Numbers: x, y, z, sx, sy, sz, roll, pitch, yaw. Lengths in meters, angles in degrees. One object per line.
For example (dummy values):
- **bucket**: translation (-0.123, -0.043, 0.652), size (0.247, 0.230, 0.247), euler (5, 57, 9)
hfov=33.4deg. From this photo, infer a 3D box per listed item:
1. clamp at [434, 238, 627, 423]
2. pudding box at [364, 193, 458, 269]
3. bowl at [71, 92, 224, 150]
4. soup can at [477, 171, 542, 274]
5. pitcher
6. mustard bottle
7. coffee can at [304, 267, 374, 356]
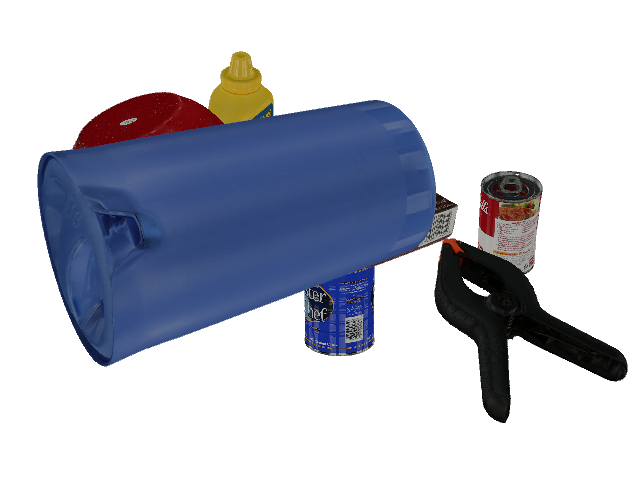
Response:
- **clamp**: translation (0.150, 0.060, 0.811), size (0.120, 0.039, 0.171), euler (-4, 45, -22)
- **pudding box**: translation (0.055, -0.022, 0.986), size (0.113, 0.039, 0.090), euler (-17, 37, -34)
- **bowl**: translation (-0.149, -0.077, 0.888), size (0.162, 0.055, 0.162), euler (-15, 31, 9)
- **soup can**: translation (0.213, -0.018, 1.206), size (0.068, 0.102, 0.068), euler (-2, 32, 1)
- **pitcher**: translation (-0.055, -0.015, 0.700), size (0.242, 0.145, 0.149), euler (-16, 41, -26)
- **mustard bottle**: translation (-0.083, -0.107, 1.112), size (0.058, 0.192, 0.096), euler (20, 39, 21)
- **coffee can**: translation (0.027, 0.080, 1.523), size (0.103, 0.140, 0.103), euler (-1, 21, 0)
